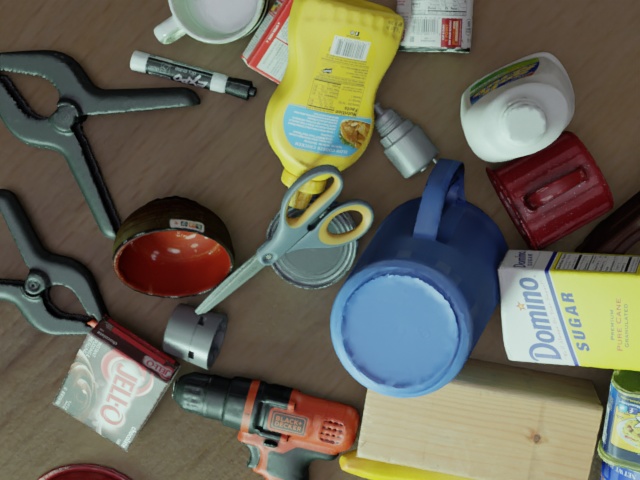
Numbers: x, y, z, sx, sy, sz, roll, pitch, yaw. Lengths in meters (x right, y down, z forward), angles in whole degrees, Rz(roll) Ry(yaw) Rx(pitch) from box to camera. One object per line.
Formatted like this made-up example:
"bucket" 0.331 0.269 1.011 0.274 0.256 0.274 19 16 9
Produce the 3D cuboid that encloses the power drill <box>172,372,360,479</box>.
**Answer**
"power drill" -0.067 0.229 1.043 0.184 0.057 0.188 13 101 5

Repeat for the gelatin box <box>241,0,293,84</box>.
"gelatin box" -0.015 -0.171 0.962 0.089 0.030 0.073 27 104 -30

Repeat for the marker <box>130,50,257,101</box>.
"marker" -0.118 -0.154 1.002 0.121 0.020 0.020 15 102 4

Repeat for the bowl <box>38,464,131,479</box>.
"bowl" -0.242 0.313 1.082 0.162 0.055 0.162 1 101 7

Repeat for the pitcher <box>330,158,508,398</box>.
"pitcher" 0.086 0.034 0.893 0.145 0.242 0.149 -34 91 17

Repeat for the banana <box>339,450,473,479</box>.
"banana" 0.119 0.221 1.013 0.198 0.069 0.037 8 81 8

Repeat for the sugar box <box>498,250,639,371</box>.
"sugar box" 0.240 0.059 0.884 0.176 0.048 0.093 0 115 23

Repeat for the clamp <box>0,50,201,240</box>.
"clamp" -0.226 -0.124 1.012 0.210 0.036 0.165 39 102 0

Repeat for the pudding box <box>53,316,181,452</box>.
"pudding box" -0.198 0.140 1.037 0.090 0.039 0.114 33 126 1

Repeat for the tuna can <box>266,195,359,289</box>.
"tuna can" -0.007 0.001 1.007 0.086 0.033 0.086 1 100 7

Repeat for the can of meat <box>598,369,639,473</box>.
"can of meat" 0.292 0.151 0.901 0.102 0.057 0.084 11 126 20

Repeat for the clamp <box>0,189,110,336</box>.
"clamp" -0.287 0.046 1.048 0.171 0.039 0.120 43 103 -2

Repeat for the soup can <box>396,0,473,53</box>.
"soup can" 0.102 -0.217 0.937 0.068 0.068 0.102 3 101 7

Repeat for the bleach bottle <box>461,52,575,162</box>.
"bleach bottle" 0.164 -0.105 0.855 0.103 0.250 0.068 -24 96 10

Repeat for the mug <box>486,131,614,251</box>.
"mug" 0.203 -0.044 0.933 0.081 0.117 0.093 -30 84 6

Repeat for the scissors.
"scissors" -0.027 0.013 0.980 0.096 0.016 0.202 21 123 -25

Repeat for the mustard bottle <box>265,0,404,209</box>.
"mustard bottle" 0.003 -0.117 0.941 0.096 0.058 0.192 7 112 -21

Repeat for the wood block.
"wood block" 0.145 0.165 0.989 0.206 0.090 0.091 10 100 6

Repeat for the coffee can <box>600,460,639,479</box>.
"coffee can" 0.304 0.254 0.977 0.103 0.102 0.140 5 100 6
